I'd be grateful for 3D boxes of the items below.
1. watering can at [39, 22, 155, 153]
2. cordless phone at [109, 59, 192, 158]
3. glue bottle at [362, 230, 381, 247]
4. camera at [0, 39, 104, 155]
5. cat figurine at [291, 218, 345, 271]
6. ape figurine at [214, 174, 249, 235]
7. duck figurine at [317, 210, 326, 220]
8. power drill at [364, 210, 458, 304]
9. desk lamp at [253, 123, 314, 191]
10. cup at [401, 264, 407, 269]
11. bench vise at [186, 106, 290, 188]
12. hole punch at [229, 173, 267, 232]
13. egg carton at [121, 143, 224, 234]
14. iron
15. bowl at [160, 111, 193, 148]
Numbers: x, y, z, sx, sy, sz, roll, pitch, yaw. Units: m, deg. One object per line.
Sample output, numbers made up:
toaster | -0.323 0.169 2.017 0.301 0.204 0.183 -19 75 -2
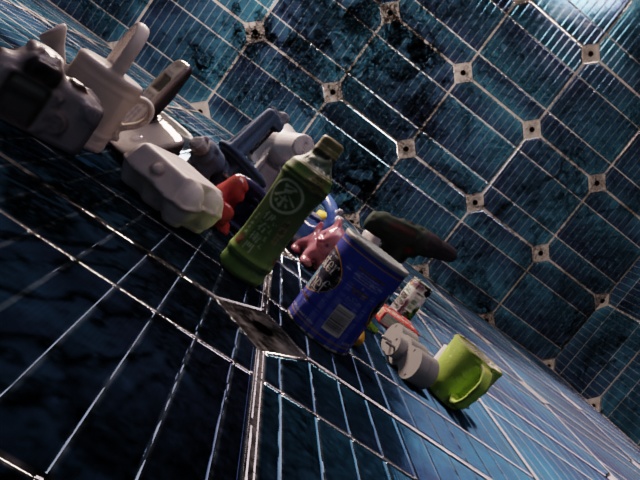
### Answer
watering can | -0.314 -0.235 0.823 0.100 0.194 0.174 42 8 37
cordless phone | -0.262 -0.207 0.936 0.147 0.185 0.094 42 8 37
glue bottle | 0.122 0.011 1.453 0.078 0.173 0.037 42 8 36
camera | -0.363 -0.201 0.741 0.144 0.100 0.136 31 9 -42
cat figurine | 0.011 0.004 1.172 0.067 0.117 0.127 33 8 -31
ape figurine | -0.151 -0.066 0.935 0.076 0.092 0.078 38 7 7
duck figurine | -0.012 -0.039 1.482 0.104 0.086 0.078 39 7 15
power drill | 0.179 0.046 1.354 0.230 0.208 0.075 36 7 -5
desk lamp | -0.107 -0.163 1.302 0.118 0.213 0.202 32 8 -33
cup | 0.154 0.079 1.491 0.117 0.095 0.092 38 7 7
bench vise | -0.143 -0.157 1.049 0.121 0.219 0.208 38 7 7
hole punch | -0.122 -0.056 1.027 0.108 0.091 0.101 39 7 22
egg carton | -0.208 -0.075 0.807 0.150 0.069 0.107 40 7 23
iron | -0.007 -0.047 1.326 0.119 0.141 0.257 31 9 -40
bowl | -0.333 -0.216 1.106 0.167 0.074 0.167 36 7 -5
